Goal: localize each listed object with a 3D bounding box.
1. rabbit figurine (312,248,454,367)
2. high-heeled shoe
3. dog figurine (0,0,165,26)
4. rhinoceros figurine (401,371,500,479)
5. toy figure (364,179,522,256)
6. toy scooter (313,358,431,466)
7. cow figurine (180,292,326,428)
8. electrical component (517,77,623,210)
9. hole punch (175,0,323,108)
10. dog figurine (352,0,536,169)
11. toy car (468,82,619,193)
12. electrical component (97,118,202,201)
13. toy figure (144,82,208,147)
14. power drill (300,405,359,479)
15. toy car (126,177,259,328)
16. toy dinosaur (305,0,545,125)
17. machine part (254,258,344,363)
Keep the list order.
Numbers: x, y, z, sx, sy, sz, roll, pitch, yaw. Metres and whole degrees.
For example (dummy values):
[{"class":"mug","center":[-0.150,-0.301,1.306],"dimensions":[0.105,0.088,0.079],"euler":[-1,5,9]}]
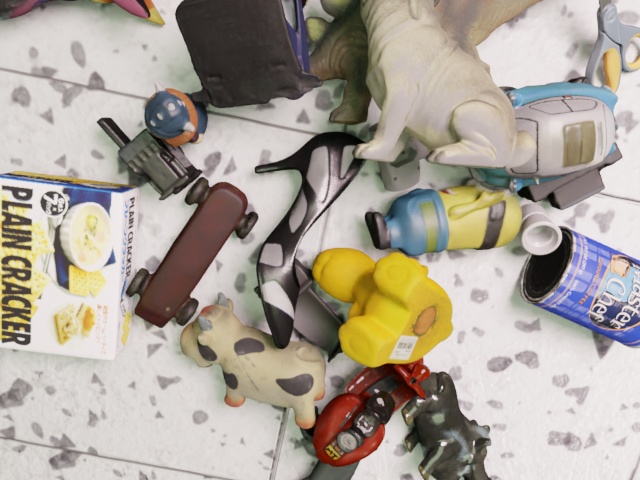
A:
[{"class":"rabbit figurine","center":[0.070,0.056,0.636],"dimensions":[0.162,0.173,0.121],"euler":[3,109,-46]},{"class":"high-heeled shoe","center":[-0.001,-0.002,0.634],"dimensions":[0.145,0.086,0.248],"euler":[-5,88,3]},{"class":"dog figurine","center":[-0.281,-0.282,0.578],"dimensions":[0.219,0.108,0.191],"euler":[33,100,-9]},{"class":"rhinoceros figurine","center":[0.170,0.262,0.716],"dimensions":[0.112,0.073,0.190],"euler":[-26,99,-5]},{"class":"toy figure","center":[0.149,-0.022,0.645],"dimensions":[0.180,0.082,0.089],"euler":[-14,122,-4]},{"class":"toy scooter","center":[0.070,0.190,0.634],"dimensions":[0.184,0.135,0.075],"euler":[-41,85,-22]},{"class":"cow figurine","center":[-0.086,0.145,0.671],"dimensions":[0.195,0.085,0.127],"euler":[14,119,14]},{"class":"electrical component","center":[0.280,-0.107,0.636],"dimensions":[0.115,0.058,0.134],"euler":[-29,100,9]},{"class":"hole punch","center":[-0.070,-0.204,0.551],"dimensions":[0.142,0.092,0.115],"euler":[-5,126,13]},{"class":"dog figurine","center":[0.114,-0.163,0.491],"dimensions":[0.172,0.121,0.190],"euler":[6,98,4]},{"class":"toy car","center":[0.237,-0.103,0.551],"dimensions":[0.162,0.103,0.109],"euler":[-7,112,2]},{"class":"electrical component","center":[-0.200,-0.106,0.633],"dimensions":[0.048,0.075,0.119],"euler":[-38,97,8]},{"class":"toy figure","center":[-0.156,-0.132,0.583],"dimensions":[0.064,0.154,0.057],"euler":[28,99,-7]},{"class":"power drill","center":[-0.026,0.332,0.725],"dimensions":[0.232,0.086,0.207],"euler":[18,98,-5]},{"class":"toy car","center":[-0.160,0.017,0.669],"dimensions":[0.089,0.053,0.202],"euler":[32,97,-17]},{"class":"toy dinosaur","center":[0.133,-0.249,0.580],"dimensions":[0.472,0.105,0.198],"euler":[-14,102,5]},{"class":"machine part","center":[-0.013,0.091,0.692],"dimensions":[0.084,0.039,0.139],"euler":[-41,98,3]}]
